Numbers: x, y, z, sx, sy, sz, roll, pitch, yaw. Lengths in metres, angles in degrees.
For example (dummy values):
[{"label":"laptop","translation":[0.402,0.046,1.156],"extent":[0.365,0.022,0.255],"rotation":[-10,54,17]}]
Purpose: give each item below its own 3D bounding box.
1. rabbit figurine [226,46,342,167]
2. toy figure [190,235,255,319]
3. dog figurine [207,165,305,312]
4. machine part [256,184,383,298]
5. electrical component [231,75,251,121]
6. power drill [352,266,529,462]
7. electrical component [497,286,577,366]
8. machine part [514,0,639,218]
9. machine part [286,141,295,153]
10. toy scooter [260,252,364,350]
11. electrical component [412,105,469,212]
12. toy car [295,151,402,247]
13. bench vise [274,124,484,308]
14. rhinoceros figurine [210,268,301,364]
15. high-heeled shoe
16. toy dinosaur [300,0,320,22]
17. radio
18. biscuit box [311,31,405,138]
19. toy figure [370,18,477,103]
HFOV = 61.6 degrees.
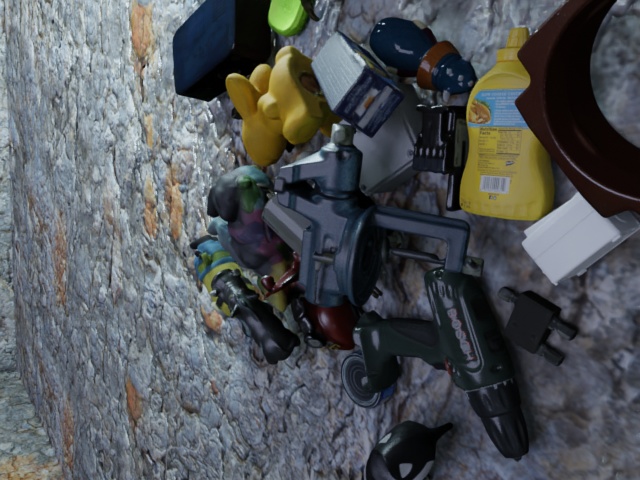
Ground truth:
[{"label":"rabbit figurine","translation":[-0.065,-0.179,0.774],"extent":[0.162,0.122,0.173],"rotation":[49,135,2]},{"label":"toy figure","translation":[-0.187,0.069,1.032],"extent":[0.089,0.082,0.180],"rotation":[-51,58,44]},{"label":"dog figurine","translation":[-0.087,0.008,0.878],"extent":[0.219,0.108,0.191],"rotation":[50,149,24]},{"label":"machine part","translation":[-0.002,-0.002,0.776],"extent":[0.243,0.079,0.079],"rotation":[42,129,16]},{"label":"electrical component","translation":[-0.114,-0.234,0.915],"extent":[0.102,0.045,0.078],"rotation":[-30,47,45]},{"label":"power drill","translation":[0.141,0.154,0.675],"extent":[0.207,0.086,0.232],"rotation":[-19,82,53]},{"label":"electrical component","translation":[0.234,0.093,0.598],"extent":[0.094,0.021,0.063],"rotation":[37,124,38]},{"label":"machine part","translation":[0.274,-0.123,0.416],"extent":[0.201,0.087,0.201],"rotation":[56,149,7]},{"label":"machine part","translation":[-0.053,-0.214,0.852],"extent":[0.084,0.039,0.138],"rotation":[42,129,45]},{"label":"toy scooter","translation":[-0.016,0.087,0.797],"extent":[0.075,0.135,0.184],"rotation":[-39,70,44]},{"label":"electrical component","translation":[0.148,-0.096,0.621],"extent":[0.048,0.075,0.119],"rotation":[16,113,46]},{"label":"toy car","translation":[0.037,-0.054,0.753],"extent":[0.202,0.073,0.056],"rotation":[53,131,28]},{"label":"bench vise","translation":[0.068,-0.016,0.614],"extent":[0.241,0.129,0.223],"rotation":[12,97,21]},{"label":"rhinoceros figurine","translation":[-0.116,0.130,0.919],"extent":[0.073,0.112,0.190],"rotation":[-42,73,-4]},{"label":"high-heeled shoe","translation":[0.085,0.313,0.721],"extent":[0.086,0.145,0.248],"rotation":[54,131,28]},{"label":"toy dinosaur","translation":[0.030,-0.442,0.585],"extent":[0.105,0.198,0.471],"rotation":[62,144,21]},{"label":"radio","translation":[-0.174,-0.334,0.923],"extent":[0.230,0.073,0.131],"rotation":[-14,78,51]},{"label":"biscuit box","translation":[0.040,-0.196,0.652],"extent":[0.063,0.059,0.203],"rotation":[-51,26,22]},{"label":"toy figure","translation":[0.125,-0.214,0.632],"extent":[0.155,0.058,0.064],"rotation":[43,141,30]}]
